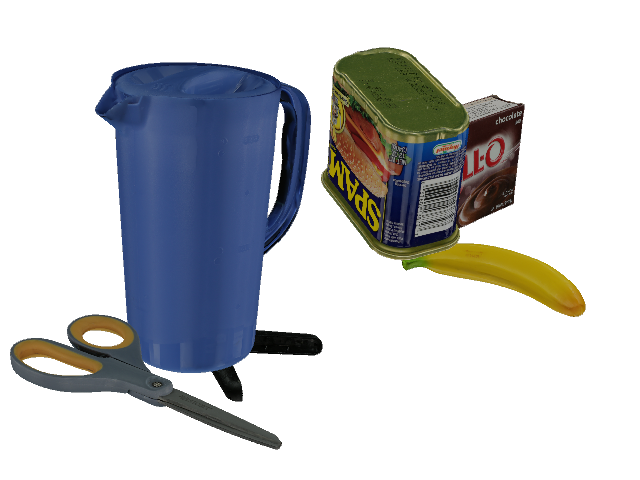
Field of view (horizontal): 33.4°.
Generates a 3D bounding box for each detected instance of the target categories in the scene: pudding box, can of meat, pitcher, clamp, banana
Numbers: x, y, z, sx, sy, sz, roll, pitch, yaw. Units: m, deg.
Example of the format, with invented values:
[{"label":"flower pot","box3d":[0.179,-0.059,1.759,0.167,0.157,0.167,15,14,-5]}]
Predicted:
[{"label":"pudding box","box3d":[0.110,-0.059,0.845,0.113,0.090,0.039,-24,38,-38]},{"label":"can of meat","box3d":[0.043,-0.053,0.623,0.057,0.084,0.102,-13,41,-20]},{"label":"pitcher","box3d":[-0.094,-0.021,0.880,0.149,0.243,0.145,6,21,7]},{"label":"clamp","box3d":[-0.125,0.125,1.260,0.210,0.036,0.164,15,23,25]},{"label":"banana","box3d":[0.181,0.036,1.062,0.198,0.037,0.069,13,40,35]}]

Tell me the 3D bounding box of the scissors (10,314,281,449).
[{"label":"scissors","box3d":[-0.108,0.089,0.716,0.202,0.016,0.096,11,27,12]}]
